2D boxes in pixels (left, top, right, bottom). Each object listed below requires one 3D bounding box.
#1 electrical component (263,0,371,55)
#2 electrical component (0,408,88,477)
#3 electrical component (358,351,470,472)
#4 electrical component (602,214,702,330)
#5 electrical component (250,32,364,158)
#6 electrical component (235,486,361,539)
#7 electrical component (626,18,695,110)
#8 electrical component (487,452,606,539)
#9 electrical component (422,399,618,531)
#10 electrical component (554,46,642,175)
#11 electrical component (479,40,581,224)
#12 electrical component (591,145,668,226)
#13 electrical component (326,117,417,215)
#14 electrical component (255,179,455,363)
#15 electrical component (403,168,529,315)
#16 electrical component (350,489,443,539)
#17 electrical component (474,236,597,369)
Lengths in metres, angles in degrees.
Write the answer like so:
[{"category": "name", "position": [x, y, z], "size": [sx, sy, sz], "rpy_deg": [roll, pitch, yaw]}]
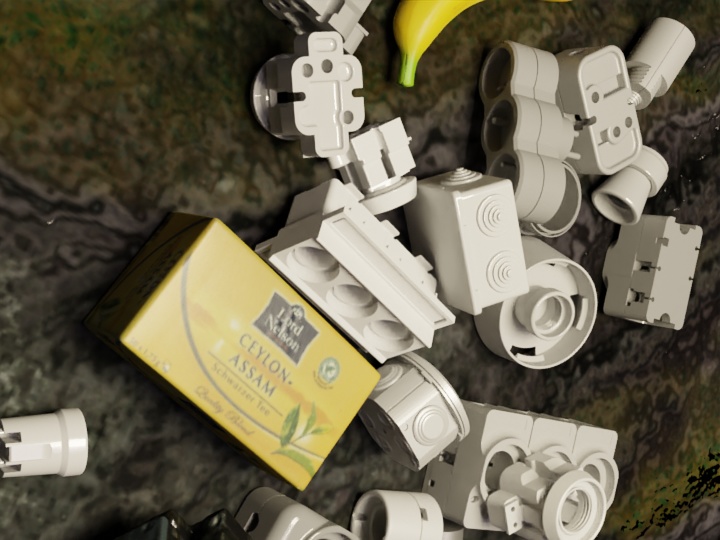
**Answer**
[{"category": "electrical component", "position": [-0.023, -0.186, 0.706], "size": [0.078, 0.058, 0.057], "rpy_deg": [37, 77, -33]}, {"category": "electrical component", "position": [-0.189, 0.103, 0.635], "size": [0.046, 0.040, 0.040], "rpy_deg": [-1, 96, -29]}, {"category": "electrical component", "position": [0.036, 0.100, 0.770], "size": [0.051, 0.080, 0.080], "rpy_deg": [-38, 116, -20]}, {"category": "electrical component", "position": [0.247, 0.000, 0.921], "size": [0.050, 0.056, 0.089], "rpy_deg": [14, 87, -36]}, {"category": "electrical component", "position": [-0.036, -0.114, 0.705], "size": [0.058, 0.057, 0.078], "rpy_deg": [-10, 102, -34]}, {"category": "electrical component", "position": [-0.037, 0.196, 0.741], "size": [0.095, 0.059, 0.053], "rpy_deg": [39, 73, -32]}, {"category": "electrical component", "position": [0.244, -0.168, 0.905], "size": [0.043, 0.043, 0.081], "rpy_deg": [45, 70, -31]}, {"category": "electrical component", "position": [0.142, 0.170, 0.788], "size": [0.078, 0.057, 0.058], "rpy_deg": [-19, 107, -32]}, {"category": "electrical component", "position": [0.131, 0.159, 0.855], "size": [0.150, 0.062, 0.089], "rpy_deg": [14, 87, -36]}, {"category": "electrical component", "position": [0.178, -0.126, 0.854], "size": [0.054, 0.059, 0.095], "rpy_deg": [-28, 111, -30]}, {"category": "electrical component", "position": [0.135, -0.100, 0.804], "size": [0.074, 0.052, 0.138], "rpy_deg": [10, 69, -25]}, {"category": "electrical component", "position": [0.228, -0.072, 0.906], "size": [0.055, 0.045, 0.045], "rpy_deg": [-52, 121, -19]}, {"category": "electrical component", "position": [0.011, -0.071, 0.752], "size": [0.066, 0.048, 0.055], "rpy_deg": [-28, 104, -30]}, {"category": "electrical component", "position": [0.000, 0.000, 0.736], "size": [0.121, 0.079, 0.063], "rpy_deg": [44, 42, -31]}, {"category": "electrical component", "position": [0.075, -0.023, 0.771], "size": [0.048, 0.100, 0.099], "rpy_deg": [-17, 106, -20]}, {"category": "electrical component", "position": [0.026, 0.189, 0.789], "size": [0.047, 0.055, 0.055], "rpy_deg": [16, 87, -32]}, {"category": "electrical component", "position": [0.138, 0.027, 0.857], "size": [0.099, 0.064, 0.099], "rpy_deg": [-7, 108, -23]}]
